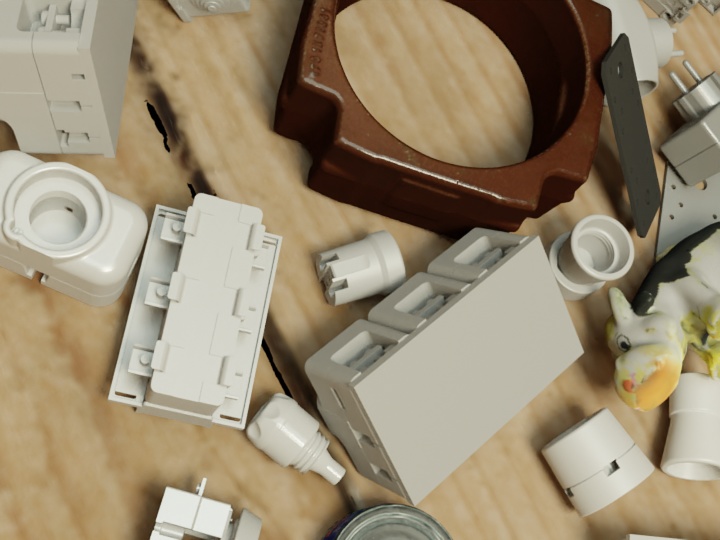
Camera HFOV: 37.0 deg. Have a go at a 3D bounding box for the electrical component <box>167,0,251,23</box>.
[{"bbox_3d":[-0.101,-0.218,0.680,0.048,0.099,0.099,-2,70,15],"label":"electrical component"}]

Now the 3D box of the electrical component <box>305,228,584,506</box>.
[{"bbox_3d":[0.051,0.052,0.644,0.150,0.062,0.089,-37,117,-24],"label":"electrical component"}]

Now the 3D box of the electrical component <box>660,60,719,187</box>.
[{"bbox_3d":[0.252,-0.117,0.776,0.083,0.047,0.075,-39,91,-30],"label":"electrical component"}]

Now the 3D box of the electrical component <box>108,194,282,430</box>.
[{"bbox_3d":[-0.092,0.023,0.623,0.079,0.063,0.121,14,69,-12],"label":"electrical component"}]

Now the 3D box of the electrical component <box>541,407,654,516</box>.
[{"bbox_3d":[0.147,0.118,0.670,0.055,0.055,0.047,-29,79,-23],"label":"electrical component"}]

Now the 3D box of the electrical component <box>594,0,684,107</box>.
[{"bbox_3d":[0.201,-0.165,0.786,0.079,0.043,0.077,-8,75,-20],"label":"electrical component"}]

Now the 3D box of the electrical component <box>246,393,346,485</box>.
[{"bbox_3d":[-0.035,0.102,0.630,0.061,0.035,0.035,41,66,-4],"label":"electrical component"}]

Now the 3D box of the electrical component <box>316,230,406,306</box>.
[{"bbox_3d":[0.000,0.000,0.672,0.046,0.040,0.040,-17,78,-16],"label":"electrical component"}]

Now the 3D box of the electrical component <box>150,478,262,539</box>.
[{"bbox_3d":[-0.086,0.150,0.593,0.055,0.048,0.066,16,69,-3],"label":"electrical component"}]

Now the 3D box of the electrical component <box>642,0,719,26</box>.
[{"bbox_3d":[0.247,-0.225,0.821,0.081,0.042,0.063,43,69,1],"label":"electrical component"}]

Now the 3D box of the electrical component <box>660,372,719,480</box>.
[{"bbox_3d":[0.221,0.101,0.706,0.044,0.044,0.065,15,64,-12],"label":"electrical component"}]

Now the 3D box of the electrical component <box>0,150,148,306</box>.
[{"bbox_3d":[-0.173,-0.025,0.615,0.095,0.059,0.053,25,67,-8],"label":"electrical component"}]

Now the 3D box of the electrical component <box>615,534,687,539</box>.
[{"bbox_3d":[0.234,0.226,0.657,0.186,0.060,0.105,9,70,-14],"label":"electrical component"}]

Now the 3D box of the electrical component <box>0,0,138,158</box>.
[{"bbox_3d":[-0.170,-0.151,0.620,0.062,0.089,0.150,1,57,-2],"label":"electrical component"}]

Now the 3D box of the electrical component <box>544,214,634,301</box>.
[{"bbox_3d":[0.148,-0.007,0.710,0.045,0.055,0.045,5,71,-15],"label":"electrical component"}]
